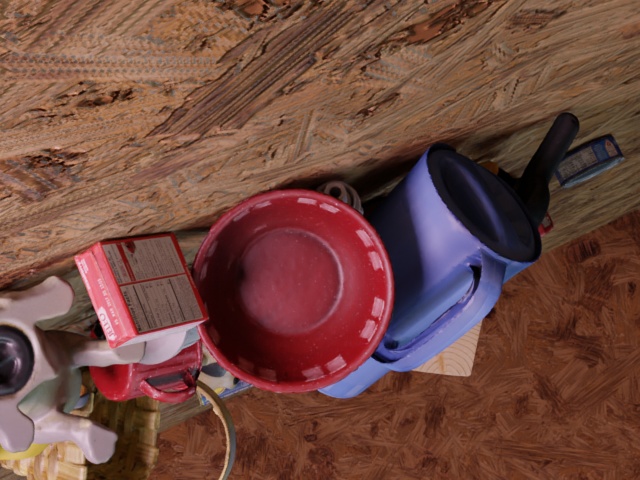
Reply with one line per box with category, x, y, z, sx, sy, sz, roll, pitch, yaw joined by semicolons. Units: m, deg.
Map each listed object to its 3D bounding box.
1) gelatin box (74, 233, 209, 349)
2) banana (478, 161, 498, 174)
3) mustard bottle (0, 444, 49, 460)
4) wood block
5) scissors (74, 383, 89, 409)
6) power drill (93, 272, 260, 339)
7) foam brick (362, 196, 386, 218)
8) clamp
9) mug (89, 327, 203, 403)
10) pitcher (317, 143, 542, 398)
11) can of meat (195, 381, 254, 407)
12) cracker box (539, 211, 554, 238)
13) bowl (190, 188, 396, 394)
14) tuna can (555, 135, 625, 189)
gelatin box;-0.130;0.036;0.781;0.030;0.073;0.089;-29;170;30
banana;0.115;-0.007;1.121;0.037;0.070;0.198;26;100;-42
mustard bottle;-0.315;0.157;0.918;0.058;0.096;0.191;-47;164;14
wood block;0.108;0.099;1.362;0.090;0.091;0.206;9;-174;-27
scissors;-0.300;0.116;0.936;0.201;0.096;0.016;16;104;-36
power drill;-0.093;0.041;0.969;0.184;0.057;0.188;-15;169;-44
foam brick;0.048;-0.004;1.080;0.051;0.053;0.078;-23;169;-11
clamp;0.192;-0.040;1.043;0.171;0.039;0.120;-60;-175;-33
mug;-0.168;0.119;1.048;0.081;0.117;0.093;-9;133;-44
pitcher;0.072;0.044;0.957;0.243;0.145;0.149;-46;166;30
can of meat;-0.130;0.152;1.356;0.084;0.102;0.057;-20;172;-10
cracker box;0.209;-0.006;1.377;0.164;0.072;0.213;-27;176;15
bowl;-0.023;0.037;0.852;0.162;0.162;0.055;-24;-172;-2
tuna can;0.336;-0.098;1.341;0.086;0.034;0.086;-24;171;-4
